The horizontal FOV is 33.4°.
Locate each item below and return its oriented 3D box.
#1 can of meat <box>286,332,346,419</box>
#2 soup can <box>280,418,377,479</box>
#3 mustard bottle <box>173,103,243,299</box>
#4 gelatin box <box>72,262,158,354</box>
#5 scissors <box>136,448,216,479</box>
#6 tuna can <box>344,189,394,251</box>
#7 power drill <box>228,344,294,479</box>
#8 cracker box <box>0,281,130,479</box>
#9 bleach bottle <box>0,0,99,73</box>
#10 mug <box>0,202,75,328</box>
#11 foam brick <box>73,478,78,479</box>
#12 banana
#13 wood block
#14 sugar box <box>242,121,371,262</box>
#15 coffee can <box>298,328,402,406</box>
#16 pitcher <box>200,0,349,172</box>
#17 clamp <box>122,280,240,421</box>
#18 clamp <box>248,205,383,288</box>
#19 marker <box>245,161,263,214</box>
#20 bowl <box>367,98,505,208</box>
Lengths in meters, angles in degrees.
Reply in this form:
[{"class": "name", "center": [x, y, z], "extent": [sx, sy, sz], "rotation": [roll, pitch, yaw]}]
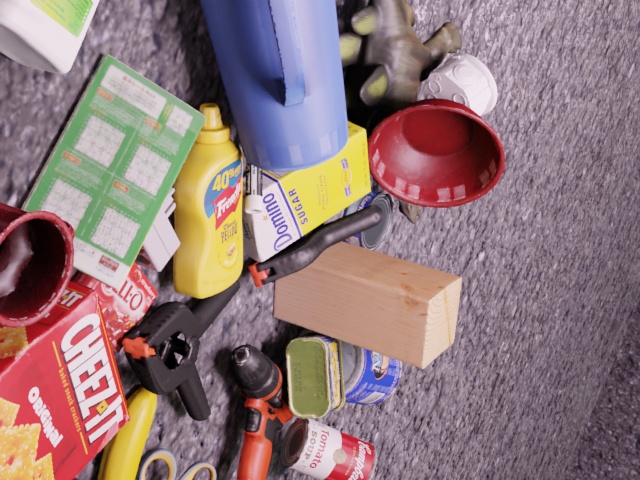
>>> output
[{"class": "can of meat", "center": [-0.006, 0.164, 1.294], "extent": [0.084, 0.057, 0.102], "rotation": [10, 76, -79]}, {"class": "soup can", "center": [0.010, 0.268, 1.328], "extent": [0.102, 0.069, 0.068], "rotation": [25, 80, -19]}, {"class": "mustard bottle", "center": [-0.112, -0.044, 1.076], "extent": [0.096, 0.058, 0.192], "rotation": [-39, 137, -56]}, {"class": "gelatin box", "center": [-0.197, 0.053, 1.006], "extent": [0.073, 0.030, 0.089], "rotation": [-59, 149, -24]}, {"class": "scissors", "center": [-0.192, 0.309, 1.141], "extent": [0.096, 0.016, 0.201], "rotation": [46, 72, -15]}, {"class": "tuna can", "center": [0.064, -0.026, 1.429], "extent": [0.086, 0.034, 0.086], "rotation": [-37, 136, -48]}, {"class": "power drill", "center": [-0.082, 0.231, 1.244], "extent": [0.184, 0.057, 0.187], "rotation": [61, 39, -58]}, {"class": "cracker box", "center": [-0.262, 0.156, 0.903], "extent": [0.213, 0.072, 0.164], "rotation": [-46, 143, -41]}, {"class": "bleach bottle", "center": [-0.188, -0.260, 0.817], "extent": [0.102, 0.068, 0.251], "rotation": [41, 67, -62]}, {"class": "mug", "center": [-0.246, 0.008, 0.837], "extent": [0.117, 0.082, 0.093], "rotation": [-37, 135, -47]}, {"class": "foam brick", "center": [-0.258, 0.256, 0.986], "extent": [0.052, 0.051, 0.078], "rotation": [-6, 110, -60]}, {"class": "banana", "center": [-0.199, 0.235, 1.097], "extent": [0.069, 0.037, 0.198], "rotation": [14, 93, -62]}, {"class": "wood block", "center": [0.055, 0.069, 1.281], "extent": [0.090, 0.206, 0.091], "rotation": [-28, 128, -53]}, {"class": "sugar box", "center": [-0.020, -0.057, 1.206], "extent": [0.176, 0.048, 0.093], "rotation": [-36, 136, -30]}, {"class": "coffee can", "center": [0.036, 0.164, 1.411], "extent": [0.140, 0.103, 0.103], "rotation": [24, 84, -62]}, {"class": "pitcher", "center": [-0.040, -0.187, 1.002], "extent": [0.149, 0.145, 0.243], "rotation": [-43, 133, -43]}, {"class": "clamp", "center": [-0.140, 0.102, 1.102], "extent": [0.209, 0.036, 0.164], "rotation": [37, 66, -70]}, {"class": "clamp", "center": [-0.008, 0.002, 1.237], "extent": [0.171, 0.120, 0.039], "rotation": [-41, 110, -41]}, {"class": "marker", "center": [-0.070, -0.088, 1.129], "extent": [0.020, 0.020, 0.121], "rotation": [29, 57, -61]}, {"class": "bowl", "center": [0.136, -0.112, 1.248], "extent": [0.162, 0.162, 0.055], "rotation": [75, 20, -45]}]
